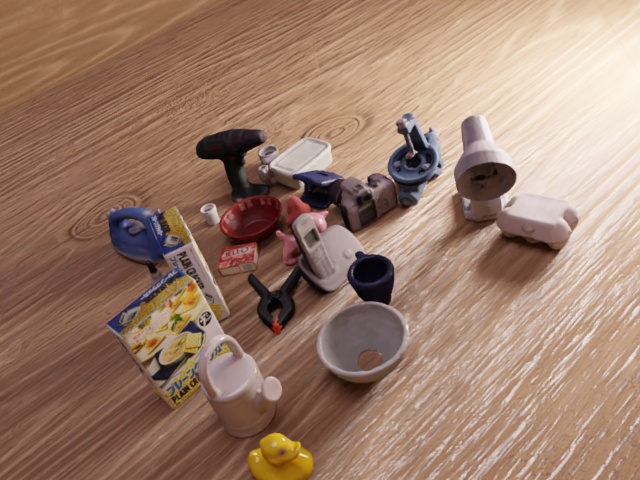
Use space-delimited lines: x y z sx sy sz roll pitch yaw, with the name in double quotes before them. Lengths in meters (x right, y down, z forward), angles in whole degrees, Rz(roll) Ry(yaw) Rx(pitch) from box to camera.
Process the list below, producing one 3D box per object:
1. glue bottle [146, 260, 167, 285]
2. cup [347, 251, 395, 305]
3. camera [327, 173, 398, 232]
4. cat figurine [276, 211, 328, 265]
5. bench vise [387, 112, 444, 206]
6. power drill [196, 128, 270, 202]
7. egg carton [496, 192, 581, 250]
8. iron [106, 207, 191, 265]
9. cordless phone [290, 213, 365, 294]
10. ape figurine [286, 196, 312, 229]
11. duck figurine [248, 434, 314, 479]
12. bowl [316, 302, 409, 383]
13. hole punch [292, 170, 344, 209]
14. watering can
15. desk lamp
"glue bottle" -0.325 0.106 1.205 0.037 0.173 0.078 -23 39 -6
"cup" 0.101 0.083 1.129 0.092 0.095 0.117 -23 39 -6
"camera" 0.089 -0.112 1.362 0.143 0.101 0.136 -33 41 -18
"cat figurine" -0.035 -0.016 1.282 0.127 0.118 0.067 -14 39 5
"bench vise" 0.217 -0.218 1.343 0.121 0.220 0.207 -4 41 17
"power drill" -0.208 -0.200 1.496 0.228 0.209 0.076 6 45 28
"egg carton" 0.441 -0.040 1.164 0.149 0.069 0.107 17 50 36
"iron" -0.464 -0.030 1.447 0.257 0.142 0.119 6 44 27
"cordless phone" 0.011 0.004 1.186 0.093 0.185 0.148 16 50 35
"ape figurine" -0.052 -0.067 1.370 0.078 0.092 0.075 -35 42 -20
"duck figurine" -0.069 0.337 0.899 0.104 0.086 0.077 -5 40 15
"bowl" 0.081 0.194 1.020 0.167 0.075 0.167 -11 39 9
"hole punch" -0.002 -0.145 1.445 0.108 0.091 0.101 20 52 38
"watering can" -0.141 0.237 0.960 0.172 0.194 0.101 -7 40 14
"desk lamp" 0.339 -0.141 1.208 0.117 0.214 0.203 -9 39 12
